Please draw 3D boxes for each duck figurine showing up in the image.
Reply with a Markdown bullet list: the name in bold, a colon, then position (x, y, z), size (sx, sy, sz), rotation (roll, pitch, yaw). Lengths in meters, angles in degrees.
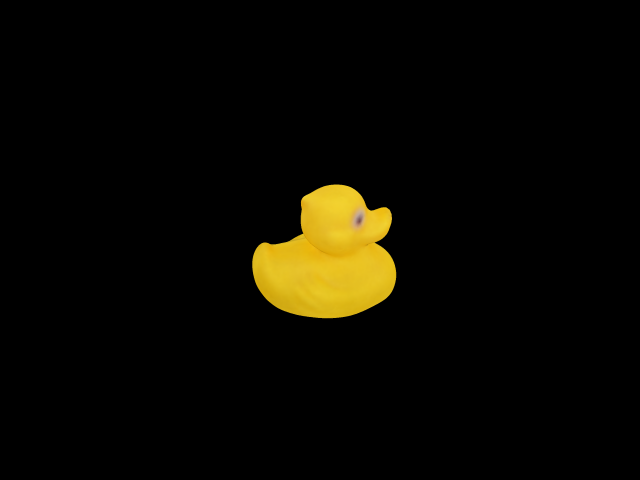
- **duck figurine**: position (0.004, 0.001, 0.400), size (0.104, 0.086, 0.077), rotation (-4, 39, -4)
